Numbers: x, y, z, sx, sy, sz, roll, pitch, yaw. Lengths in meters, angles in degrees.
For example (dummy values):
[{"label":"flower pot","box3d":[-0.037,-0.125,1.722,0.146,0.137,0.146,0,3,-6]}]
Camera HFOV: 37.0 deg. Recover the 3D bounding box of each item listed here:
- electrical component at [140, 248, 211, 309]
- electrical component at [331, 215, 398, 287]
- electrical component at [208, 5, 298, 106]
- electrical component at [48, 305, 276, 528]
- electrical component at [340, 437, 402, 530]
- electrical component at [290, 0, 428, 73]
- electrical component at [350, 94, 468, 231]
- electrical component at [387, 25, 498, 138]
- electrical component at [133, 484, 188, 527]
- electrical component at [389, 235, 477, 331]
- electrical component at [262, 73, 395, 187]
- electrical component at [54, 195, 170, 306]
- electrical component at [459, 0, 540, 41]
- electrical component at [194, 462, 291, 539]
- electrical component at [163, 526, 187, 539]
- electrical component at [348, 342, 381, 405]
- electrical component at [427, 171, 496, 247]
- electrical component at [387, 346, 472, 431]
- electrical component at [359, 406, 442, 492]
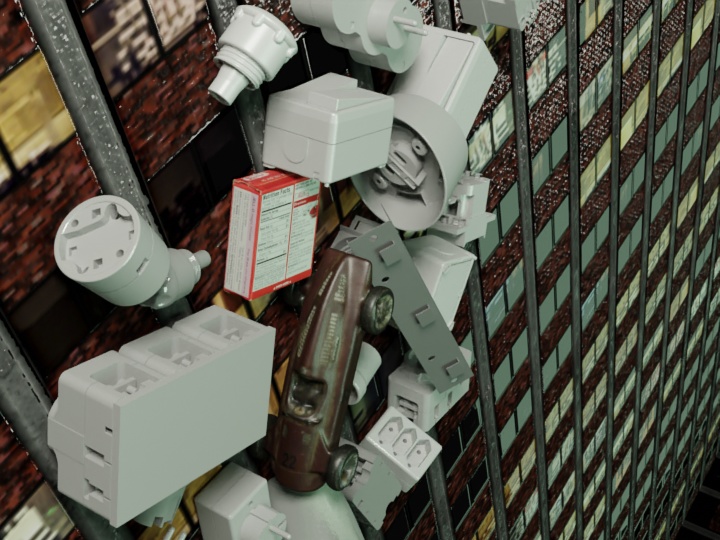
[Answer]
[{"label":"electrical component","box3d":[-0.122,0.002,0.710,0.061,0.035,0.035,-32,134,-52]},{"label":"electrical component","box3d":[0.000,0.000,0.913,0.081,0.042,0.063,-62,154,-13]},{"label":"electrical component","box3d":[-0.074,-0.136,0.696,0.062,0.048,0.048,-56,150,-9]},{"label":"electrical component","box3d":[-0.130,0.091,0.723,0.150,0.062,0.089,-26,129,-52]},{"label":"electrical component","box3d":[-0.006,0.200,1.015,0.050,0.056,0.089,-58,149,-19]},{"label":"electrical component","box3d":[0.014,-0.183,0.785,0.138,0.074,0.052,19,91,-62]},{"label":"electrical component","box3d":[0.036,-0.088,0.860,0.064,0.099,0.099,-53,148,-39]},{"label":"electrical component","box3d":[0.070,-0.163,0.908,0.096,0.062,0.061,-65,151,-9]},{"label":"electrical component","box3d":[-0.143,0.154,0.767,0.040,0.040,0.046,-5,118,-59]},{"label":"electrical component","box3d":[0.057,0.020,1.010,0.062,0.061,0.096,-14,126,-55]},{"label":"electrical component","box3d":[-0.018,-0.107,0.790,0.096,0.062,0.061,-26,130,-52]},{"label":"electrical component","box3d":[-0.146,-0.010,0.642,0.055,0.055,0.047,-62,154,-14]},{"label":"electrical component","box3d":[0.121,-0.242,0.945,0.042,0.064,0.081,-57,149,-21]},{"label":"electrical component","box3d":[-0.085,0.203,0.859,0.047,0.077,0.065,-43,142,-39]},{"label":"electrical component","box3d":[-0.152,0.226,0.790,0.076,0.047,0.065,-63,152,-14]},{"label":"electrical component","box3d":[-0.007,0.091,0.963,0.046,0.040,0.040,-51,147,-40]},{"label":"electrical component","box3d":[0.097,-0.061,1.041,0.081,0.042,0.063,-22,125,-55]},{"label":"electrical component","box3d":[0.071,0.112,1.099,0.089,0.050,0.055,-37,138,-44]},{"label":"electrical component","box3d":[0.032,0.185,1.071,0.047,0.066,0.076,-47,173,-35]}]
